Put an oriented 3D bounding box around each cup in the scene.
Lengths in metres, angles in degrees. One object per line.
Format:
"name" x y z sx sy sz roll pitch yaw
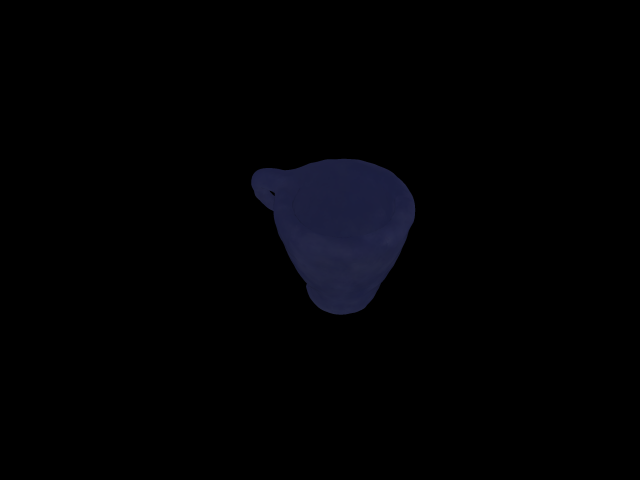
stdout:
"cup" 0.004 0.001 0.400 0.117 0.095 0.092 22 49 21
